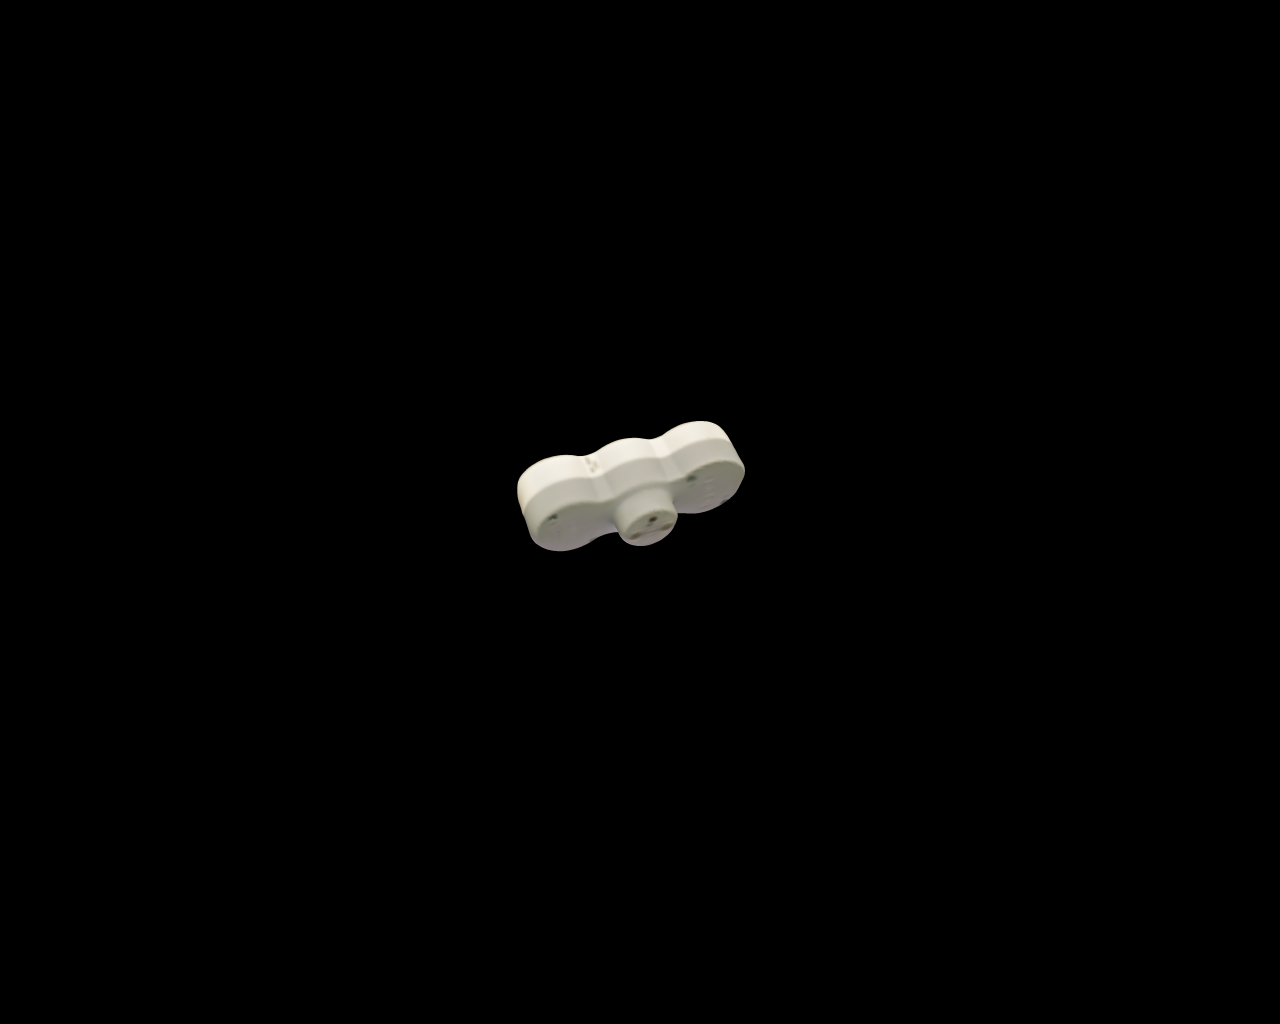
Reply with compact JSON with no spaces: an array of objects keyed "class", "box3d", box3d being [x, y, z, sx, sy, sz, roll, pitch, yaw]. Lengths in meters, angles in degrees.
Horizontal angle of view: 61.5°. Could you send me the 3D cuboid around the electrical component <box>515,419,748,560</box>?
[{"class":"electrical component","box3d":[0.001,-0.003,0.650,0.138,0.074,0.052,-15,-35,-11]}]
